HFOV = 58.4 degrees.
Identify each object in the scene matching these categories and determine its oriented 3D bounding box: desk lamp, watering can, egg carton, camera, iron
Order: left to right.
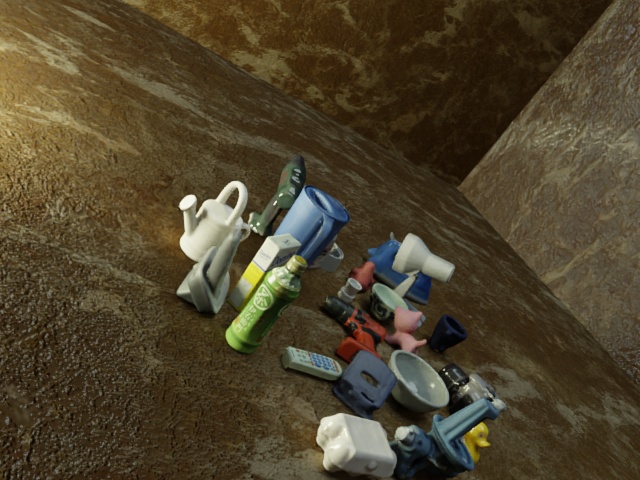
[{"bbox_3d":[-0.226,-0.046,1.263,0.100,0.194,0.173,47,24,25],"label":"watering can"},{"bbox_3d":[0.066,0.375,1.031,0.151,0.069,0.107,23,25,-32],"label":"egg carton"},{"bbox_3d":[0.280,0.091,1.839,0.259,0.141,0.118,34,22,-9],"label":"iron"},{"bbox_3d":[0.283,0.115,1.697,0.203,0.213,0.118,41,22,10],"label":"desk lamp"},{"bbox_3d":[0.376,0.378,1.460,0.144,0.100,0.136,12,33,-48],"label":"camera"}]

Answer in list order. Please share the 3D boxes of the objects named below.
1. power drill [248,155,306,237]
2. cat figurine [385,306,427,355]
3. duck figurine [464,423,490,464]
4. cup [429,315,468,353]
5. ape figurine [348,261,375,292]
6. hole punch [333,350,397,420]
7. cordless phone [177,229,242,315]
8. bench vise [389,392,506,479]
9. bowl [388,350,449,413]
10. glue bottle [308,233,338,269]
[{"bbox_3d":[-0.110,-0.118,1.569,0.076,0.208,0.229,30,22,-17],"label":"power drill"},{"bbox_3d":[0.230,0.239,1.495,0.067,0.117,0.127,16,30,-43],"label":"cat figurine"},{"bbox_3d":[0.338,0.440,1.295,0.078,0.086,0.104,11,33,-48],"label":"duck figurine"},{"bbox_3d":[0.356,0.279,1.638,0.091,0.095,0.118,43,22,15],"label":"cup"},{"bbox_3d":[0.127,0.101,1.652,0.078,0.092,0.076,37,21,-1],"label":"ape figurine"},{"bbox_3d":[0.097,0.302,1.197,0.108,0.091,0.101,39,21,5],"label":"hole punch"},{"bbox_3d":[-0.193,0.044,1.144,0.094,0.185,0.147,32,22,-13],"label":"cordless phone"},{"bbox_3d":[0.248,0.381,1.094,0.208,0.219,0.121,11,33,-48],"label":"bench vise"},{"bbox_3d":[0.211,0.339,1.320,0.168,0.074,0.167,32,22,-14],"label":"bowl"},{"bbox_3d":[0.014,0.006,1.559,0.037,0.173,0.078,47,23,24],"label":"glue bottle"}]
